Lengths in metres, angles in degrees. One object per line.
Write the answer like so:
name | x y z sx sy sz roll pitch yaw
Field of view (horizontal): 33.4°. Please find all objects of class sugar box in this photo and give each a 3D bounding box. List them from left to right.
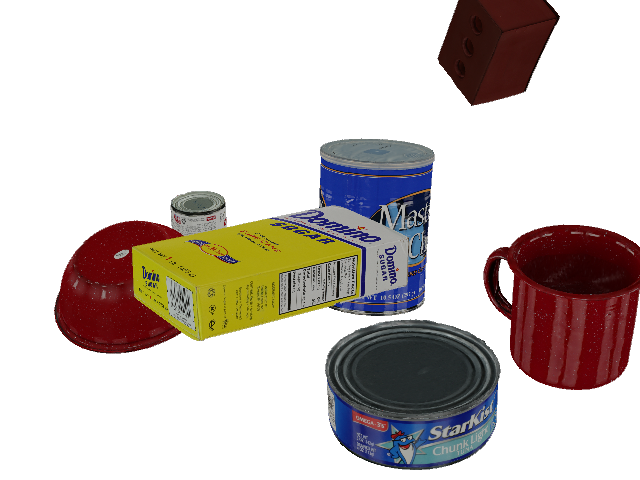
sugar box | -0.033 0.018 0.752 0.175 0.048 0.093 -16 26 -33

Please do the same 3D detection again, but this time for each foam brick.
foam brick | 0.126 -0.145 0.770 0.051 0.053 0.078 -19 -30 -23

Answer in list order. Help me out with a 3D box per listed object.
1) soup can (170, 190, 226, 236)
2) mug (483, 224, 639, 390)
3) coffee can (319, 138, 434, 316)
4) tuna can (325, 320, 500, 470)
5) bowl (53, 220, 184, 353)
soup can | -0.147 -0.002 1.302 0.068 0.102 0.068 0 26 0
mug | 0.162 0.043 0.731 0.117 0.081 0.093 21 38 34
coffee can | 0.048 -0.014 0.973 0.103 0.140 0.103 2 17 -1
tuna can | 0.045 0.076 0.531 0.086 0.034 0.086 -2 27 1
bowl | -0.181 0.031 1.011 0.162 0.055 0.162 -7 40 6
